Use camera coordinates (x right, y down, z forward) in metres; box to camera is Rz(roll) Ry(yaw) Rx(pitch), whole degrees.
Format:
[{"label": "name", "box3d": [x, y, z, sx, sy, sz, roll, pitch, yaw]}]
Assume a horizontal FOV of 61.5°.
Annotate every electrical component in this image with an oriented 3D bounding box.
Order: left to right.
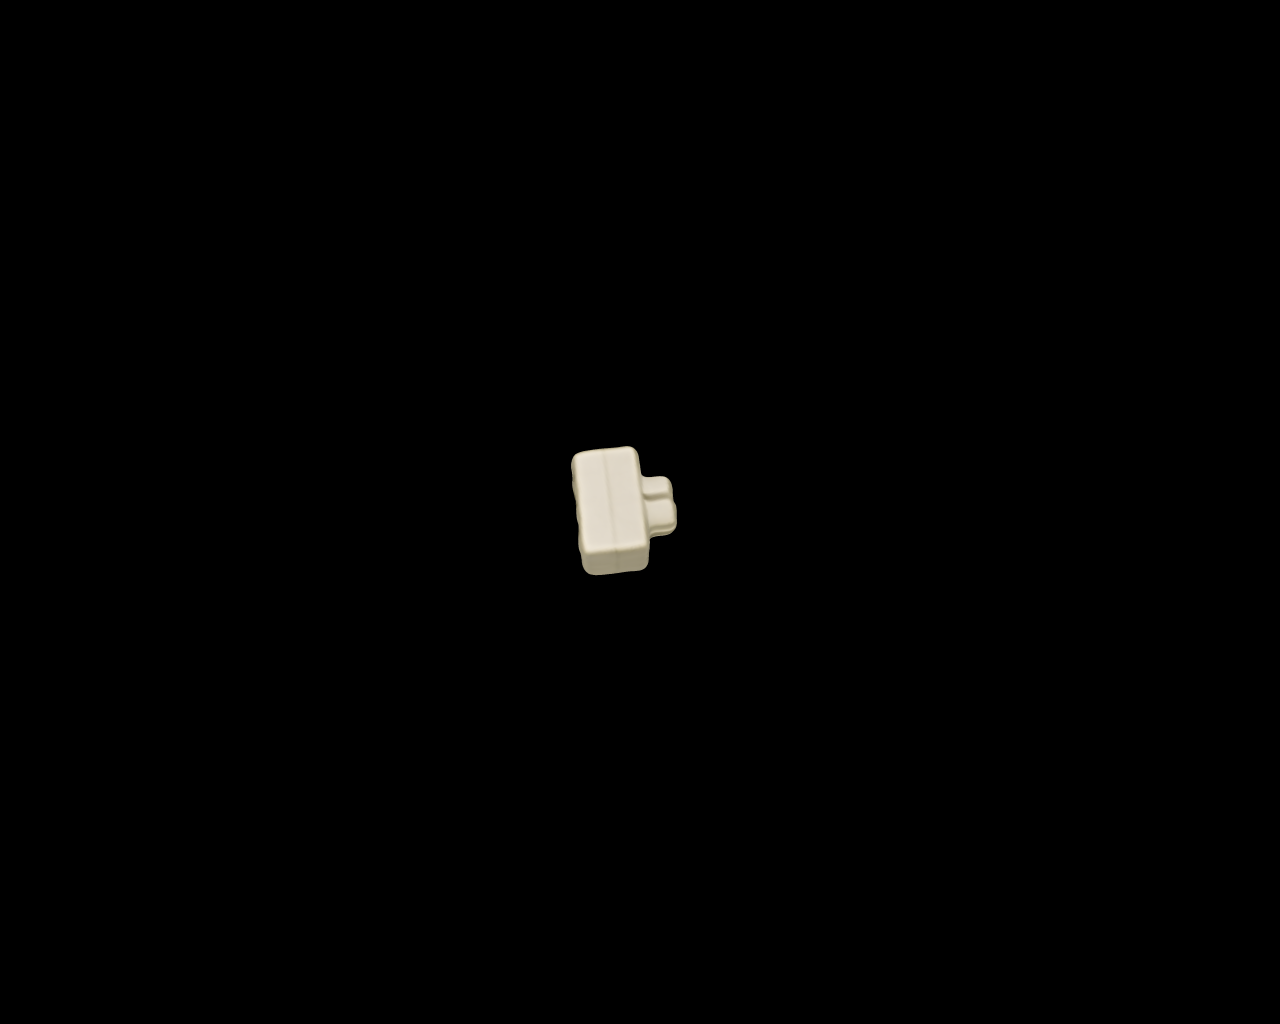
[{"label": "electrical component", "box3d": [0.001, -0.003, 0.650, 0.077, 0.066, 0.047, -7, -19, -2]}]
